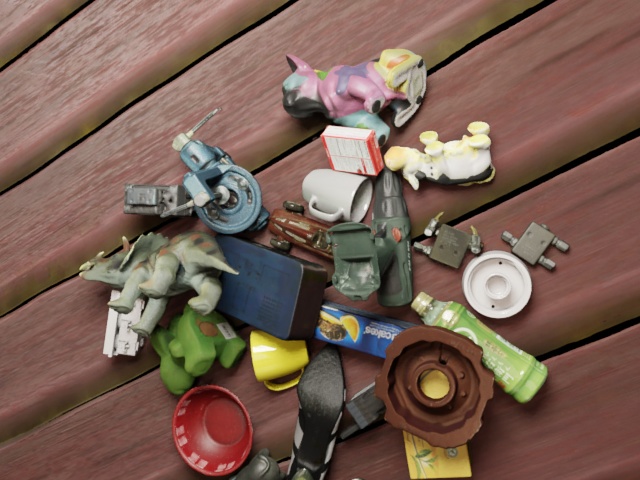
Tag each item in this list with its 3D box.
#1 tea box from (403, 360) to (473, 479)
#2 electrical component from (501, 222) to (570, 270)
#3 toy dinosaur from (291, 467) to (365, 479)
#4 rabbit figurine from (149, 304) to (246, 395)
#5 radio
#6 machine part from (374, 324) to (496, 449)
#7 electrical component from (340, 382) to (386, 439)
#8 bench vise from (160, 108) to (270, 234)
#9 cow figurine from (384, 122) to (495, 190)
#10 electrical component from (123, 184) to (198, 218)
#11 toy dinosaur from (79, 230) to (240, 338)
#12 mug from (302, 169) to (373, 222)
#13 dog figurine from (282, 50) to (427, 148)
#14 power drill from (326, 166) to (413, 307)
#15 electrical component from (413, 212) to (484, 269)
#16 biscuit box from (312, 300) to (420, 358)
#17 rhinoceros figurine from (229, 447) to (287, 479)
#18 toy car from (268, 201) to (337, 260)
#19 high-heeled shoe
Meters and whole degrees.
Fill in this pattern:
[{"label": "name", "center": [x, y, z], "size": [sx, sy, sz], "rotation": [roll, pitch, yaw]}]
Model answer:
[{"label": "tea box", "center": [0.182, 0.284, 0.860], "size": [0.098, 0.068, 0.169], "rotation": [-12, 84, 18]}, {"label": "electrical component", "center": [0.336, 0.003, 0.843], "size": [0.094, 0.021, 0.063], "rotation": [35, 99, 16]}, {"label": "toy dinosaur", "center": [0.029, 0.464, 0.841], "size": [0.471, 0.105, 0.198], "rotation": [18, 122, -13]}, {"label": "rabbit figurine", "center": [-0.248, 0.206, 0.977], "size": [0.159, 0.121, 0.170], "rotation": [46, 116, 17]}, {"label": "radio", "center": [-0.103, 0.075, 0.920], "size": [0.230, 0.073, 0.131], "rotation": [17, 92, 35]}, {"label": "machine part", "center": [0.171, 0.212, 0.799], "size": [0.180, 0.056, 0.179], "rotation": [0, 89, 19]}, {"label": "electrical component", "center": [0.075, 0.276, 0.893], "size": [0.119, 0.075, 0.048], "rotation": [-37, 79, 16]}, {"label": "bench vise", "center": [-0.181, -0.098, 0.907], "size": [0.129, 0.240, 0.223], "rotation": [-31, 96, 11]}, {"label": "cow figurine", "center": [0.192, -0.122, 0.864], "size": [0.167, 0.068, 0.098], "rotation": [-9, 128, 15]}, {"label": "electrical component", "center": [-0.289, -0.071, 0.984], "size": [0.115, 0.134, 0.058], "rotation": [1, 90, 15]}, {"label": "toy dinosaur", "center": [-0.243, 0.045, 0.911], "size": [0.405, 0.131, 0.192], "rotation": [-17, 45, 33]}, {"label": "mug", "center": [0.019, -0.072, 0.909], "size": [0.107, 0.080, 0.109], "rotation": [21, 53, 27]}, {"label": "dog figurine", "center": [0.043, -0.260, 0.898], "size": [0.219, 0.108, 0.191], "rotation": [33, 71, 30]}, {"label": "power drill", "center": [0.085, 0.000, 0.829], "size": [0.086, 0.207, 0.231], "rotation": [-5, 95, 22]}, {"label": "electrical component", "center": [0.211, 0.003, 0.871], "size": [0.102, 0.045, 0.078], "rotation": [29, 96, 16]}, {"label": "biscuit box", "center": [0.072, 0.152, 0.901], "size": [0.203, 0.063, 0.059], "rotation": [12, 93, 18]}, {"label": "rhinoceros figurine", "center": [-0.142, 0.449, 0.937], "size": [0.190, 0.112, 0.073], "rotation": [-42, 79, 4]}, {"label": "toy car", "center": [-0.002, -0.003, 0.936], "size": [0.202, 0.053, 0.089], "rotation": [23, 98, 16]}, {"label": "high-heeled shoe", "center": [0.000, 0.311, 0.931], "size": [0.086, 0.145, 0.249], "rotation": [13, 66, 14]}]
